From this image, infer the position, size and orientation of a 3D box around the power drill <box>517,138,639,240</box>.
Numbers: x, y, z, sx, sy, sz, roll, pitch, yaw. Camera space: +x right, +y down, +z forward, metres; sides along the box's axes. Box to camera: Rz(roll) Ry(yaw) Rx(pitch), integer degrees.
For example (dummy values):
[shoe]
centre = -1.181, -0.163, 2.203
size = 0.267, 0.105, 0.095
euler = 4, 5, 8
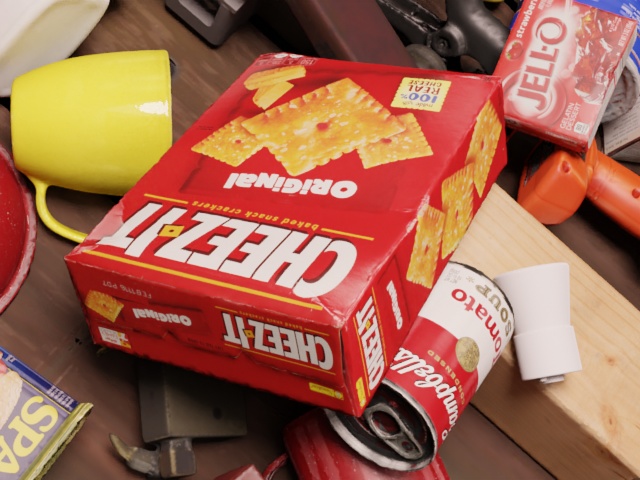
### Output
[power drill]
centre = 0.223, 0.002, 0.719
size = 0.187, 0.057, 0.184
euler = 33, 31, -5

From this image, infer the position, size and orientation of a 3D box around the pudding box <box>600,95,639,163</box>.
[pudding box]
centre = 0.269, -0.085, 0.768
size = 0.090, 0.114, 0.039
euler = 7, 74, -17

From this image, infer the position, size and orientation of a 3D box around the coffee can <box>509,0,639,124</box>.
[coffee can]
centre = 0.198, -0.170, 0.778
size = 0.102, 0.103, 0.140
euler = 28, 65, -8

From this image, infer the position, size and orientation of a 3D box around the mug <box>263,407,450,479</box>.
[mug]
centre = 0.018, 0.139, 0.628
size = 0.117, 0.093, 0.081
euler = -27, 75, 11

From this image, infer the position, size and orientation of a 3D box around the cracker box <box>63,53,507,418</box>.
[cracker box]
centre = -0.009, -0.019, 0.588
size = 0.164, 0.072, 0.213
euler = 11, 43, 26

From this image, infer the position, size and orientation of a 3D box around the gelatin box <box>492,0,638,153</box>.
[gelatin box]
centre = 0.152, -0.108, 0.685
size = 0.073, 0.030, 0.089
euler = 22, 83, 18

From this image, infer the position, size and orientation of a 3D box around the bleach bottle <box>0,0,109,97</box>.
[bleach bottle]
centre = -0.233, -0.216, 0.660
size = 0.251, 0.103, 0.068
euler = 55, 25, 12

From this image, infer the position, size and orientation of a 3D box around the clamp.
[clamp]
centre = 0.083, -0.144, 0.745
size = 0.039, 0.120, 0.171
euler = -35, 109, -39

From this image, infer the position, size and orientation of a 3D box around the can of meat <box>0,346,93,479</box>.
[can of meat]
centre = -0.188, 0.108, 0.578
size = 0.084, 0.057, 0.102
euler = 36, 64, -1

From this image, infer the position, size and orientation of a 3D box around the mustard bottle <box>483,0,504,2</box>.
[mustard bottle]
centre = 0.137, -0.277, 0.817
size = 0.096, 0.058, 0.191
euler = 27, 65, 1

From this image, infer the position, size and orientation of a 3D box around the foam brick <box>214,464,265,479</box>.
[foam brick]
centre = -0.051, 0.164, 0.594
size = 0.051, 0.078, 0.053
euler = -37, 89, -26

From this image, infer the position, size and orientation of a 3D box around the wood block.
[wood block]
centre = 0.127, 0.055, 0.684
size = 0.206, 0.091, 0.090
euler = 41, 64, -2

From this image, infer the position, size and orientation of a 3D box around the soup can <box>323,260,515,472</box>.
[soup can]
centre = 0.056, 0.066, 0.581
size = 0.068, 0.069, 0.102
euler = 44, 51, -1

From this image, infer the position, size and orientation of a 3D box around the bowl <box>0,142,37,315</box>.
[bowl]
centre = -0.241, -0.017, 0.603
size = 0.162, 0.055, 0.162
euler = 6, 71, -17
